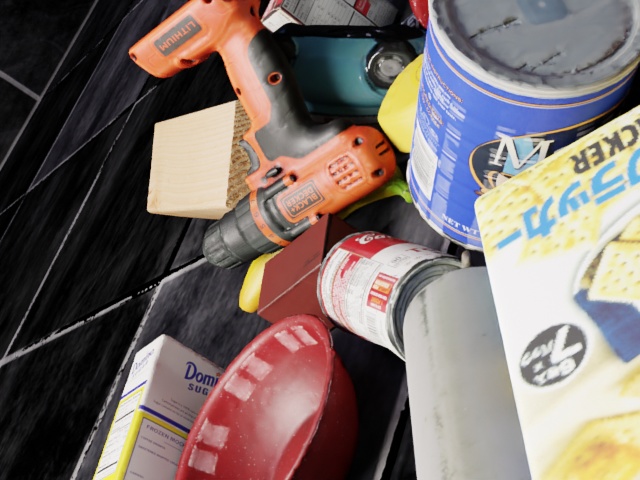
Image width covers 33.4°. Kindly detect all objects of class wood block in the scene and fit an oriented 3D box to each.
[{"bbox_3d":[-0.078,-0.066,0.961,0.206,0.090,0.091,0,86,64],"label":"wood block"}]

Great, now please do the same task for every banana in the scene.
[{"bbox_3d":[-0.001,-0.014,0.838,0.198,0.037,0.069,-38,28,36],"label":"banana"}]

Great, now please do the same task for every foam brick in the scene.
[{"bbox_3d":[0.000,0.029,0.763,0.078,0.051,0.053,-38,30,38],"label":"foam brick"}]

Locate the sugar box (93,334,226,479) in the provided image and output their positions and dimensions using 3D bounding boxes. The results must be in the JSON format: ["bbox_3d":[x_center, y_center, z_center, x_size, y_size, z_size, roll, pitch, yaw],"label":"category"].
[{"bbox_3d":[-0.104,0.162,0.736,0.048,0.093,0.176,-36,29,38],"label":"sugar box"}]

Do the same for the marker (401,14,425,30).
[{"bbox_3d":[0.090,-0.193,0.923,0.121,0.020,0.020,-36,30,38],"label":"marker"}]

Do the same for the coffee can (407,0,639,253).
[{"bbox_3d":[0.100,-0.071,0.542,0.140,0.103,0.102,91,-163,-58],"label":"coffee can"}]

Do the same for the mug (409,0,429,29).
[{"bbox_3d":[0.102,-0.217,0.819,0.093,0.117,0.081,-15,39,7],"label":"mug"}]

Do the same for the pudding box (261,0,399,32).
[{"bbox_3d":[0.011,-0.204,0.972,0.039,0.113,0.090,-25,37,55],"label":"pudding box"}]

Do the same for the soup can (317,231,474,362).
[{"bbox_3d":[0.048,0.035,0.638,0.068,0.068,0.102,-58,23,-5],"label":"soup can"}]

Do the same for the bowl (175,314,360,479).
[{"bbox_3d":[-0.025,0.129,0.671,0.162,0.055,0.162,-43,26,27],"label":"bowl"}]

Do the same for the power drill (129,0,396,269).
[{"bbox_3d":[-0.057,-0.082,0.788,0.185,0.187,0.057,-30,7,33],"label":"power drill"}]

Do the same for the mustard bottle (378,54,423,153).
[{"bbox_3d":[0.120,-0.099,0.684,0.096,0.058,0.192,-42,19,-19],"label":"mustard bottle"}]
